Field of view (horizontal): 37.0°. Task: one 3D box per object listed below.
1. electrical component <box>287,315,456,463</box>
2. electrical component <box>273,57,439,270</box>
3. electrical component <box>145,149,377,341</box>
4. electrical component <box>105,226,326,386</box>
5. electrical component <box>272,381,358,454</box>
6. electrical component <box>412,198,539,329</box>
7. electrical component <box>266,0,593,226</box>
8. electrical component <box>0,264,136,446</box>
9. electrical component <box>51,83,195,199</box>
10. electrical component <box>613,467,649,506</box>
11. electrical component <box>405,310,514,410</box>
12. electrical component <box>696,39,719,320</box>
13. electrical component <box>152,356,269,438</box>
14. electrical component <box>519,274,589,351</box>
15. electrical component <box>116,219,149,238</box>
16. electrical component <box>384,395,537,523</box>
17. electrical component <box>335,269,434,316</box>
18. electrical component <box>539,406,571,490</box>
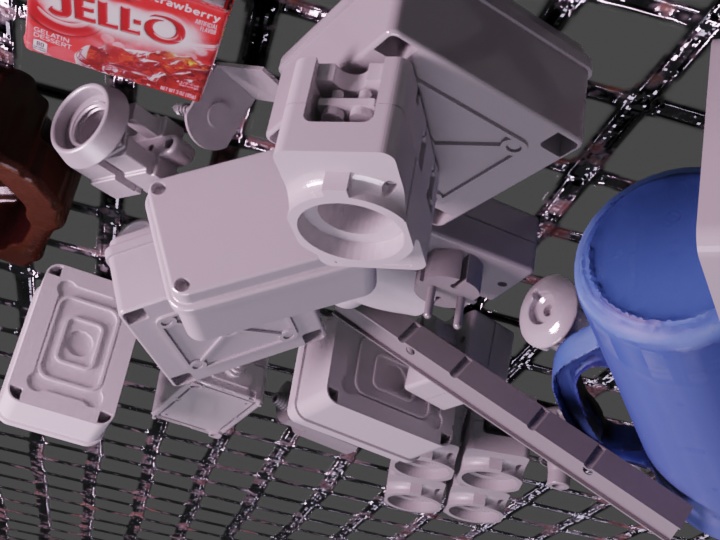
[{"bbox_3d":[0.010,0.087,0.787,0.113,0.078,0.057,25,146,-25],"label":"electrical component"},{"bbox_3d":[0.001,-0.039,0.456,0.050,0.055,0.089,3,151,15],"label":"electrical component"},{"bbox_3d":[-0.052,-0.018,0.580,0.113,0.078,0.057,-15,155,-6],"label":"electrical component"},{"bbox_3d":[-0.086,0.014,0.668,0.109,0.056,0.108,-18,148,0],"label":"electrical component"},{"bbox_3d":[-0.038,0.121,0.903,0.081,0.043,0.043,26,148,-27],"label":"electrical component"},{"bbox_3d":[0.051,-0.003,0.608,0.083,0.075,0.047,20,151,-17],"label":"electrical component"},{"bbox_3d":[0.030,-0.080,0.494,0.109,0.056,0.109,25,149,-25],"label":"electrical component"},{"bbox_3d":[-0.210,0.063,0.782,0.078,0.113,0.057,20,148,-17],"label":"electrical component"},{"bbox_3d":[-0.133,-0.069,0.583,0.066,0.048,0.055,-7,155,31],"label":"electrical component"},{"bbox_3d":[0.219,0.167,0.904,0.044,0.044,0.065,-1,145,21],"label":"electrical component"},{"bbox_3d":[0.055,0.055,0.745,0.077,0.047,0.066,31,146,-25],"label":"electrical component"},{"bbox_3d":[0.182,-0.039,0.457,0.057,0.113,0.078,-1,150,27],"label":"electrical component"},{"bbox_3d":[-0.114,0.082,0.848,0.062,0.061,0.096,22,143,-24],"label":"electrical component"},{"bbox_3d":[0.136,0.033,0.681,0.062,0.048,0.048,22,151,-33],"label":"electrical component"},{"bbox_3d":[-0.134,-0.006,0.707,0.040,0.040,0.046,-8,152,31],"label":"electrical component"},{"bbox_3d":[0.080,0.161,0.919,0.105,0.060,0.186,9,152,3],"label":"electrical component"},{"bbox_3d":[0.000,0.000,0.665,0.077,0.044,0.079,23,150,-22],"label":"electrical component"},{"bbox_3d":[0.160,0.142,0.853,0.048,0.062,0.048,9,152,5],"label":"electrical component"}]
